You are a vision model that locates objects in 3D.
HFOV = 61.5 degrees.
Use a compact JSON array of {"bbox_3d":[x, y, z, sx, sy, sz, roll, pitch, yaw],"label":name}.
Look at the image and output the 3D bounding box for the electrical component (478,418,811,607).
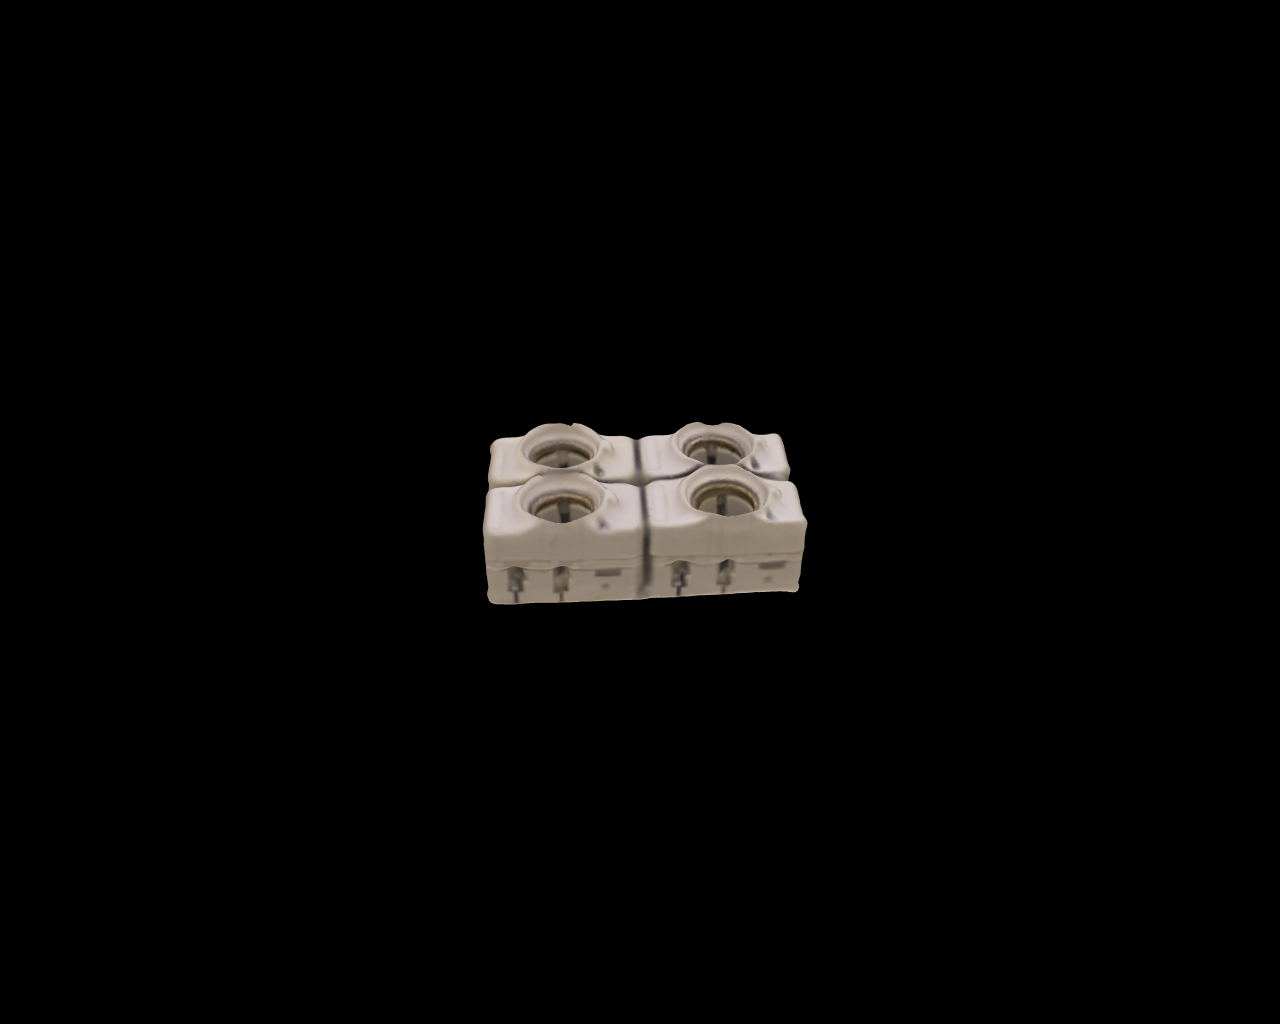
[{"bbox_3d":[0.001,-0.003,0.650,0.186,0.060,0.105,-2,36,-2],"label":"electrical component"}]
